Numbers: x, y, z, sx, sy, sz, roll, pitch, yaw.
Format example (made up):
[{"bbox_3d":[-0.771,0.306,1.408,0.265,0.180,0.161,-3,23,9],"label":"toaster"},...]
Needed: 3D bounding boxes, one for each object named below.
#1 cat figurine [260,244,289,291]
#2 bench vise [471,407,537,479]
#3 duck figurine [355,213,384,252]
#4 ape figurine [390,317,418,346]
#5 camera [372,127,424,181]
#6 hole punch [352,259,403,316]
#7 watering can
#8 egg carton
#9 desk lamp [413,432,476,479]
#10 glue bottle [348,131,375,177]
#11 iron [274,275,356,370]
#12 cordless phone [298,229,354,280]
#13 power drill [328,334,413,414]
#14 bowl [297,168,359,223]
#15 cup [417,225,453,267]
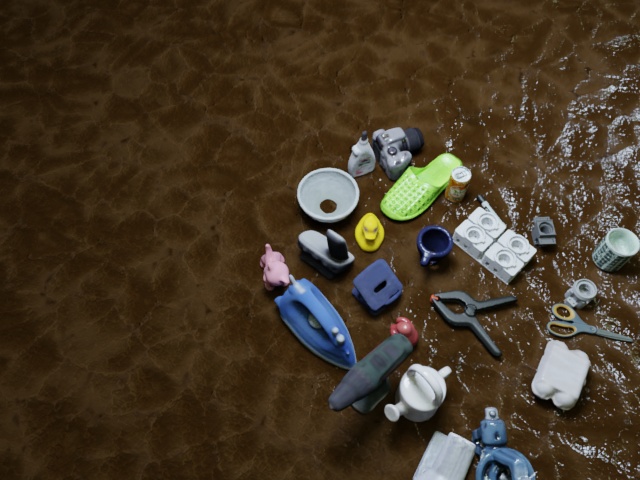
[{"bbox_3d":[-0.115,0.070,1.433,0.067,0.118,0.127,-15,62,-7],"label":"cat figurine"},{"bbox_3d":[0.362,0.448,1.164,0.121,0.220,0.207,-19,63,-9],"label":"bench vise"},{"bbox_3d":[0.132,-0.032,1.503,0.077,0.086,0.104,3,62,2],"label":"duck figurine"},{"bbox_3d":[0.198,0.219,1.363,0.076,0.092,0.078,30,66,16],"label":"ape figurine"},{"bbox_3d":[0.230,-0.264,1.618,0.137,0.101,0.143,-20,63,-10],"label":"camera"},{"bbox_3d":[0.145,0.117,1.420,0.109,0.091,0.101,-37,67,-17],"label":"hole punch"},{"bbox_3d":[0.218,0.332,1.243,0.100,0.194,0.173,28,66,15],"label":"watering can"},{"bbox_3d":[0.555,0.311,1.321,0.107,0.069,0.150,25,65,14],"label":"egg carton"},{"bbox_3d":[0.245,0.479,1.153,0.117,0.214,0.203,25,65,14],"label":"desk lamp"},{"bbox_3d":[0.116,-0.240,1.566,0.078,0.173,0.037,-24,64,-11],"label":"glue bottle"},{"bbox_3d":[0.003,0.191,1.352,0.119,0.141,0.257,-37,67,-17],"label":"iron"},{"bbox_3d":[0.013,0.005,1.428,0.147,0.185,0.094,31,66,16],"label":"cordless phone"},{"bbox_3d":[0.106,0.309,1.250,0.230,0.208,0.075,-41,68,-19],"label":"power drill"},{"bbox_3d":[0.023,-0.109,1.552,0.167,0.075,0.167,0,62,1],"label":"bowl"},{"bbox_3d":[0.282,0.033,1.461,0.091,0.095,0.118,25,65,14],"label":"cup"}]
